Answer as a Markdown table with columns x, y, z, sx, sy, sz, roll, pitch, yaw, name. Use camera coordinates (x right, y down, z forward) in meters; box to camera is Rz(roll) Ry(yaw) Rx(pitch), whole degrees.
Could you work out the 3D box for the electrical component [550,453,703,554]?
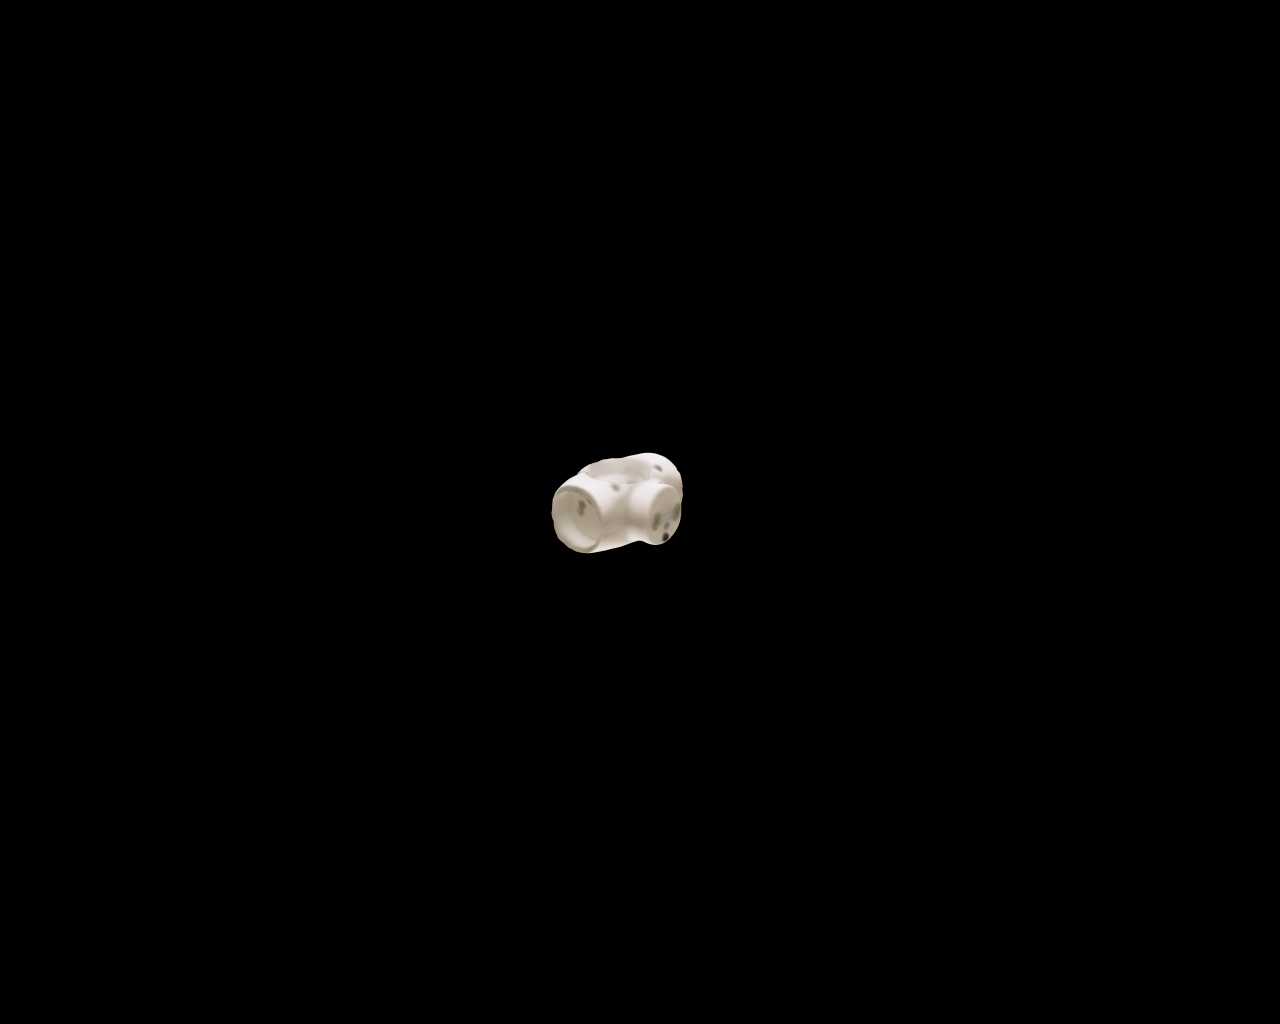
| x | y | z | sx | sy | sz | roll | pitch | yaw | name |
| --- | --- | --- | --- | --- | --- | --- | --- | --- | --- |
| 0.001 | -0.003 | 0.650 | 0.079 | 0.044 | 0.077 | 17 | 28 | 37 | electrical component |
